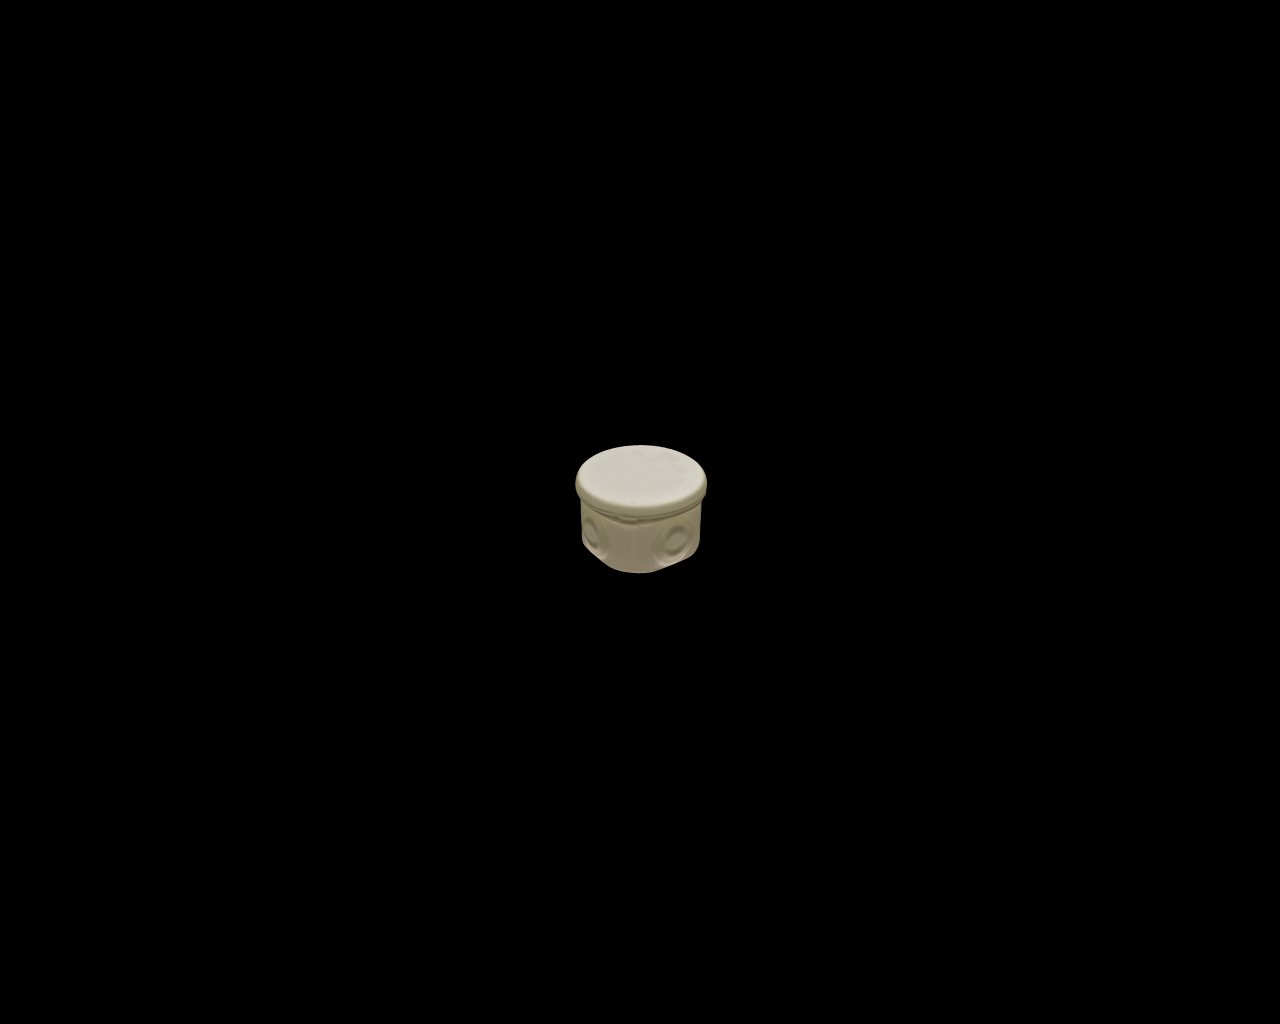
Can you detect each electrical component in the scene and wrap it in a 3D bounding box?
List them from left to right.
[{"bbox_3d":[0.001,-0.003,0.650,0.080,0.050,0.080,0,31,0],"label":"electrical component"}]
